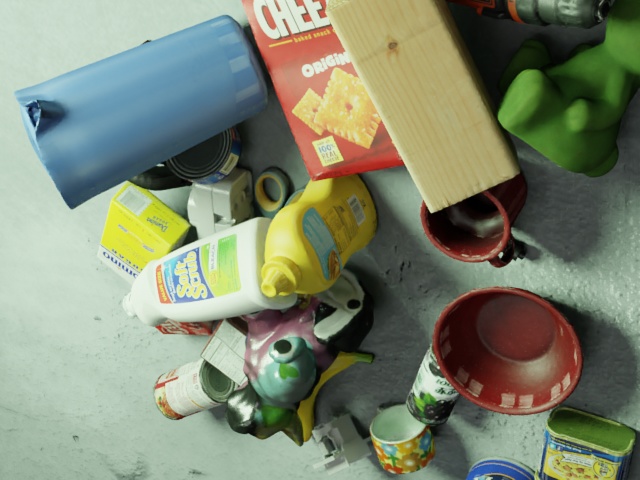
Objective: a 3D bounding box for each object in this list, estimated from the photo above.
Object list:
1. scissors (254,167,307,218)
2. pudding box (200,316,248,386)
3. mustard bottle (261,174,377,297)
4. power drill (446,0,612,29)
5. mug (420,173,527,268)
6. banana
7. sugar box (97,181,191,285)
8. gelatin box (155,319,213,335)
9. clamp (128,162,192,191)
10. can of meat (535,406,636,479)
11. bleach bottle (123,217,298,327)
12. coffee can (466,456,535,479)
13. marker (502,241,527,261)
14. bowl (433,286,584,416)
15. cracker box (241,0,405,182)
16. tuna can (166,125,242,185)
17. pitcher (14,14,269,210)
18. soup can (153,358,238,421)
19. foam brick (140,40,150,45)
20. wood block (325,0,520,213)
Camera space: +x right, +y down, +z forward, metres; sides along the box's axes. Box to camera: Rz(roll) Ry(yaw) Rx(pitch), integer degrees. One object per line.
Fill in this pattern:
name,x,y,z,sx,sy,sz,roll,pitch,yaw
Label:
scissors,-0.063,-0.011,1.269,0.096,0.016,0.202,43,132,1
pudding box,-0.089,0.149,1.378,0.113,0.039,0.090,38,132,4
mustard bottle,-0.008,0.001,1.124,0.058,0.191,0.096,-9,116,35
power drill,0.165,-0.274,0.892,0.185,0.057,0.188,25,130,43
mug,0.165,-0.027,1.075,0.093,0.081,0.117,-21,108,39
banana,-0.006,0.191,1.357,0.069,0.037,0.198,39,132,5
sugar box,-0.222,0.003,1.320,0.093,0.048,0.176,38,149,3
gelatin box,-0.187,0.095,1.374,0.073,0.030,0.089,-1,152,21
clamp,-0.228,-0.091,1.243,0.171,0.120,0.039,18,140,2
can of meat,0.298,0.243,1.197,0.102,0.057,0.084,15,125,22
bleach bottle,-0.136,0.054,1.206,0.251,0.067,0.102,-20,66,40
coffee can,0.201,0.341,1.265,0.103,0.140,0.103,16,127,22
marker,0.163,-0.013,1.129,0.121,0.020,0.020,30,131,11
bowl,0.206,0.109,1.153,0.162,0.055,0.162,10,120,18
cracker box,0.034,-0.174,1.061,0.164,0.072,0.213,-7,116,33
tuna can,-0.132,-0.106,1.203,0.086,0.033,0.086,-3,80,20
pitcher,-0.180,-0.135,1.114,0.242,0.149,0.145,-25,114,-7
soup can,-0.168,0.199,1.440,0.102,0.068,0.068,-25,106,39
foam brick,-0.197,-0.176,1.212,0.051,0.052,0.078,-33,100,41
wood block,0.094,-0.142,0.956,0.091,0.090,0.206,-24,110,15
